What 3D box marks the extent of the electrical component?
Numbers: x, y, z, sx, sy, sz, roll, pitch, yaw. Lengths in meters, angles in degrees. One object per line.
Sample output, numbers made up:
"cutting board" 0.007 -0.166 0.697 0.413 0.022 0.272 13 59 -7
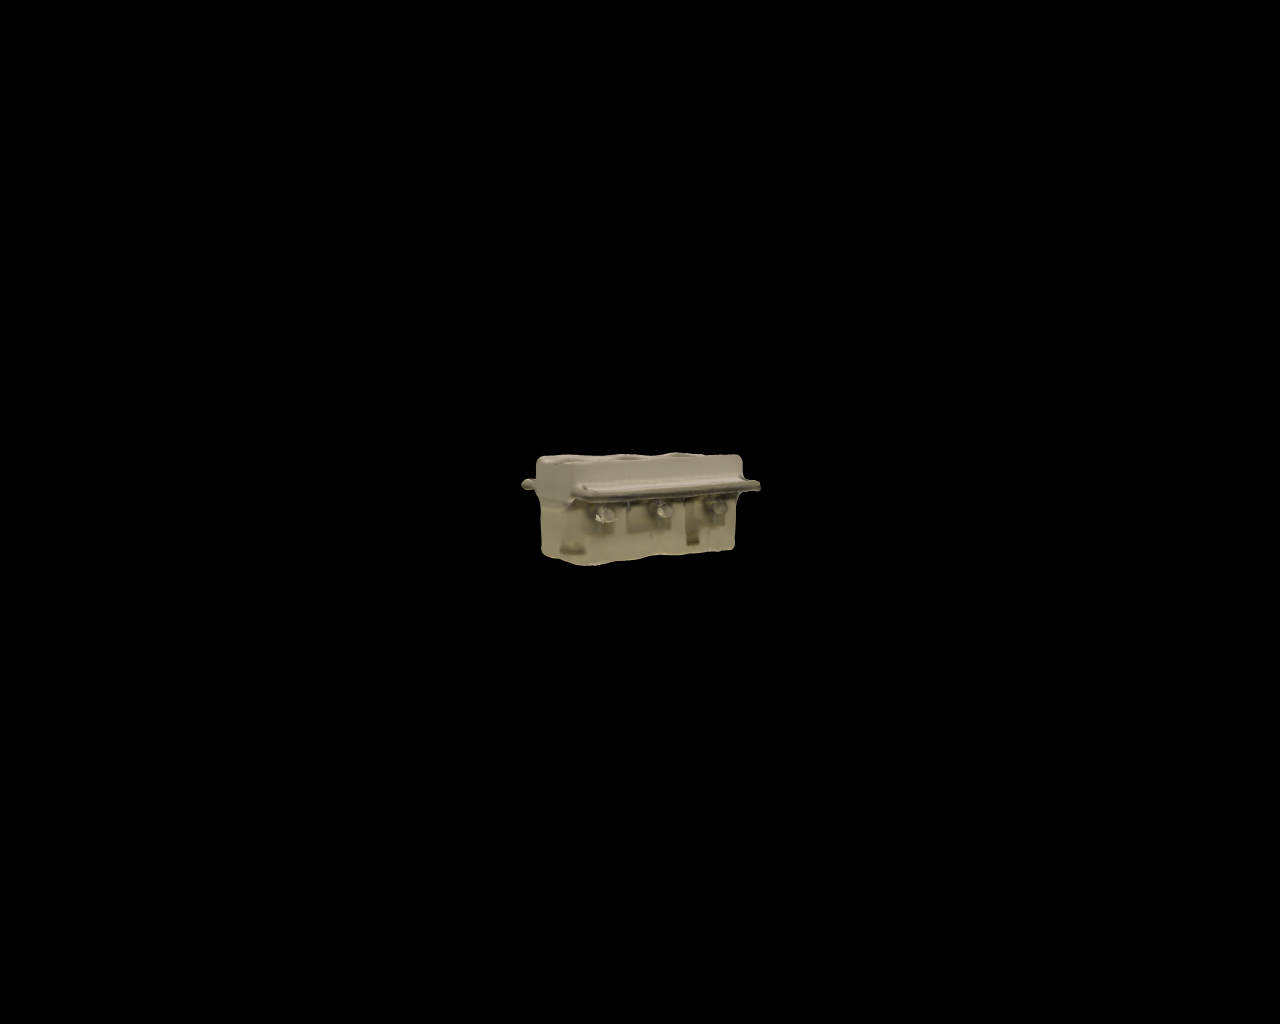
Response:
"electrical component" 0.001 -0.003 0.650 0.121 0.063 0.079 -4 6 -33
